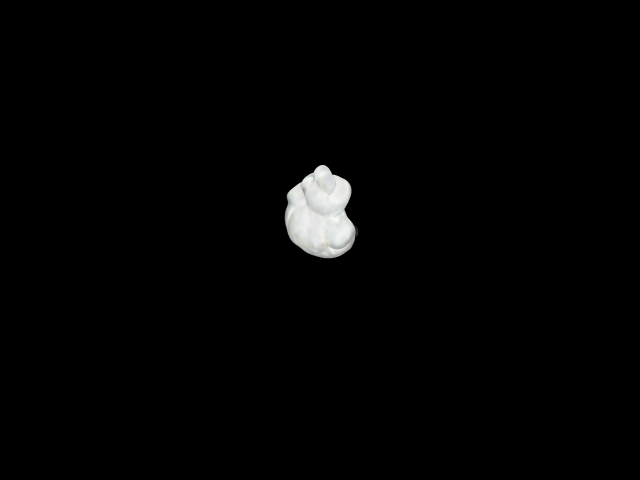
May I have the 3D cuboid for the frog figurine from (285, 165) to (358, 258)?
[{"bbox_3d":[0.003,-0.043,0.850,0.123,0.139,0.157,-33,-15,-10],"label":"frog figurine"}]
